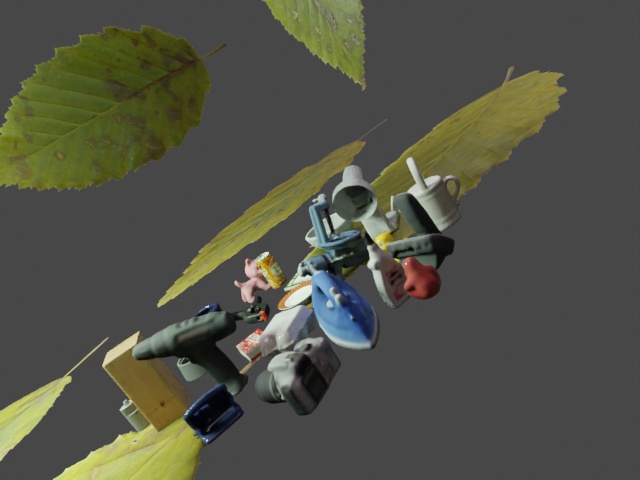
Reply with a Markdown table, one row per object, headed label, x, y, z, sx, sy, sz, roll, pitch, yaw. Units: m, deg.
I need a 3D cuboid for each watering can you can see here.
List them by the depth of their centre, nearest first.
| label | x | y | z | sx | sy | sz | roll | pitch | yaw |
| --- | --- | --- | --- | --- | --- | --- | --- | --- | --- |
| watering can | 0.261 | -0.117 | 1.442 | 0.173 | 0.194 | 0.100 | -34 | 16 | -5 |

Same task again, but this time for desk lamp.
| label | x | y | z | sx | sy | sz | roll | pitch | yaw |
| --- | --- | --- | --- | --- | --- | --- | --- | --- | --- |
| desk lamp | 0.125 | -0.101 | 1.621 | 0.117 | 0.214 | 0.203 | -27 | 17 | 20 |

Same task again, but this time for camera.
| label | x | y | z | sx | sy | sz | roll | pitch | yaw |
| --- | --- | --- | --- | --- | --- | --- | --- | --- | --- |
| camera | -0.055 | 0.255 | 1.096 | 0.136 | 0.101 | 0.143 | -20 | 20 | 38 |

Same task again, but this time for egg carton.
| label | x | y | z | sx | sy | sz | roll | pitch | yaw |
| --- | --- | --- | --- | --- | --- | --- | --- | --- | --- |
| egg carton | -0.074 | 0.214 | 1.316 | 0.107 | 0.069 | 0.150 | -23 | 18 | 30 |

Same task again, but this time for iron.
| label | x | y | z | sx | sy | sz | roll | pitch | yaw |
| --- | --- | --- | --- | --- | --- | --- | --- | --- | --- |
| iron | 0.040 | 0.132 | 1.210 | 0.119 | 0.141 | 0.258 | -34 | 16 | -7 |

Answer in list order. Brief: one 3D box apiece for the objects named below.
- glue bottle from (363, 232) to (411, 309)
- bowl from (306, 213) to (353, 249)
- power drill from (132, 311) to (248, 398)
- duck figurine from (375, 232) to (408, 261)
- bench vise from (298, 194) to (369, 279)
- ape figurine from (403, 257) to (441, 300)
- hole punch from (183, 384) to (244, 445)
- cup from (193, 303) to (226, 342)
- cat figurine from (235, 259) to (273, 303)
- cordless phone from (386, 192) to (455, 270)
| label | x | y | z | sx | sy | sz | roll | pitch | yaw |
| --- | --- | --- | --- | --- | --- | --- | --- | --- | --- |
| glue bottle | 0.135 | 0.056 | 1.198 | 0.078 | 0.173 | 0.037 | -41 | 18 | -27 |
| bowl | 0.042 | -0.020 | 1.798 | 0.167 | 0.075 | 0.167 | -30 | 16 | 10 |
| power drill | -0.267 | 0.267 | 1.271 | 0.229 | 0.209 | 0.075 | -32 | 16 | 3 |
| duck figurine | 0.174 | 0.019 | 1.400 | 0.104 | 0.086 | 0.077 | -35 | 16 | -9 |
| bench vise | 0.021 | 0.004 | 1.492 | 0.121 | 0.220 | 0.208 | -13 | 25 | 50 |
| ape figurine | 0.201 | 0.073 | 1.170 | 0.078 | 0.092 | 0.076 | -32 | 16 | 2 |
| hole punch | -0.228 | 0.347 | 1.171 | 0.109 | 0.091 | 0.100 | -38 | 17 | -20 |
| cup | -0.304 | 0.237 | 1.646 | 0.091 | 0.095 | 0.117 | -31 | 16 | 7 |
| cat figurine | -0.212 | 0.116 | 1.794 | 0.128 | 0.118 | 0.067 | -42 | 18 | -29 |
| cordless phone | 0.201 | -0.023 | 1.289 | 0.147 | 0.185 | 0.094 | -16 | 23 | 45 |
